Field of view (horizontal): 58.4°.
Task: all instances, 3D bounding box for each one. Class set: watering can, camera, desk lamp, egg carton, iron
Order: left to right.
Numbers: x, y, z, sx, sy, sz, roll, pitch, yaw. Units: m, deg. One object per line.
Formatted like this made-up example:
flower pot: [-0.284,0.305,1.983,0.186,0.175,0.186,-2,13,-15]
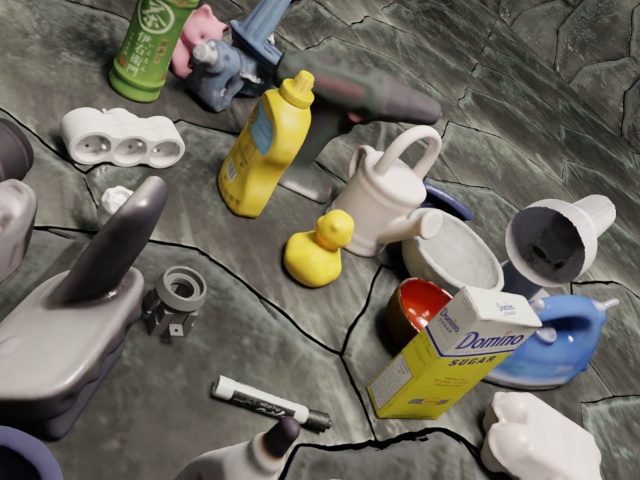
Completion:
camera: [-0.298,-0.055,0.492,0.143,0.100,0.137,33,34,-5]
watering can: [0.100,-0.069,0.779,0.172,0.194,0.101,45,35,12]
iron: [0.292,0.119,0.773,0.259,0.141,0.118,7,44,-37]
egg carton: [0.254,0.246,0.654,0.150,0.069,0.107,34,34,-4]
desk lamp: [0.342,0.020,0.871,0.204,0.213,0.117,-15,59,-49]

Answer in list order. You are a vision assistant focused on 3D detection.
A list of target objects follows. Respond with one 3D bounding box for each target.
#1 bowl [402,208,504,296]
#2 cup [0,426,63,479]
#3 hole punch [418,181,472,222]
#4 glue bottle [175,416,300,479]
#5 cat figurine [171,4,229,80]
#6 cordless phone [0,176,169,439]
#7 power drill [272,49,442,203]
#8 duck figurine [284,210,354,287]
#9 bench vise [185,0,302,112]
bowl: [0.178,0.036,0.830,0.168,0.074,0.167,24,36,-18]
cup: [-0.208,0.170,0.312,0.091,0.095,0.118,45,35,13]
hole punch: [0.185,-0.059,0.934,0.109,0.091,0.101,32,34,-7]
glue bottle: [-0.057,0.166,0.381,0.037,0.173,0.078,13,40,-30]
cat figurine: [-0.205,-0.313,0.865,0.128,0.117,0.067,14,40,-29]
cordless phone: [-0.176,0.041,0.412,0.094,0.185,0.147,28,35,-12]
power drill: [0.024,-0.157,0.802,0.230,0.208,0.075,24,36,-18]
duck figurine: [0.006,0.003,0.708,0.077,0.086,0.105,37,34,1]
bench vise: [-0.091,-0.295,0.854,0.121,0.219,0.207,34,34,-4]
